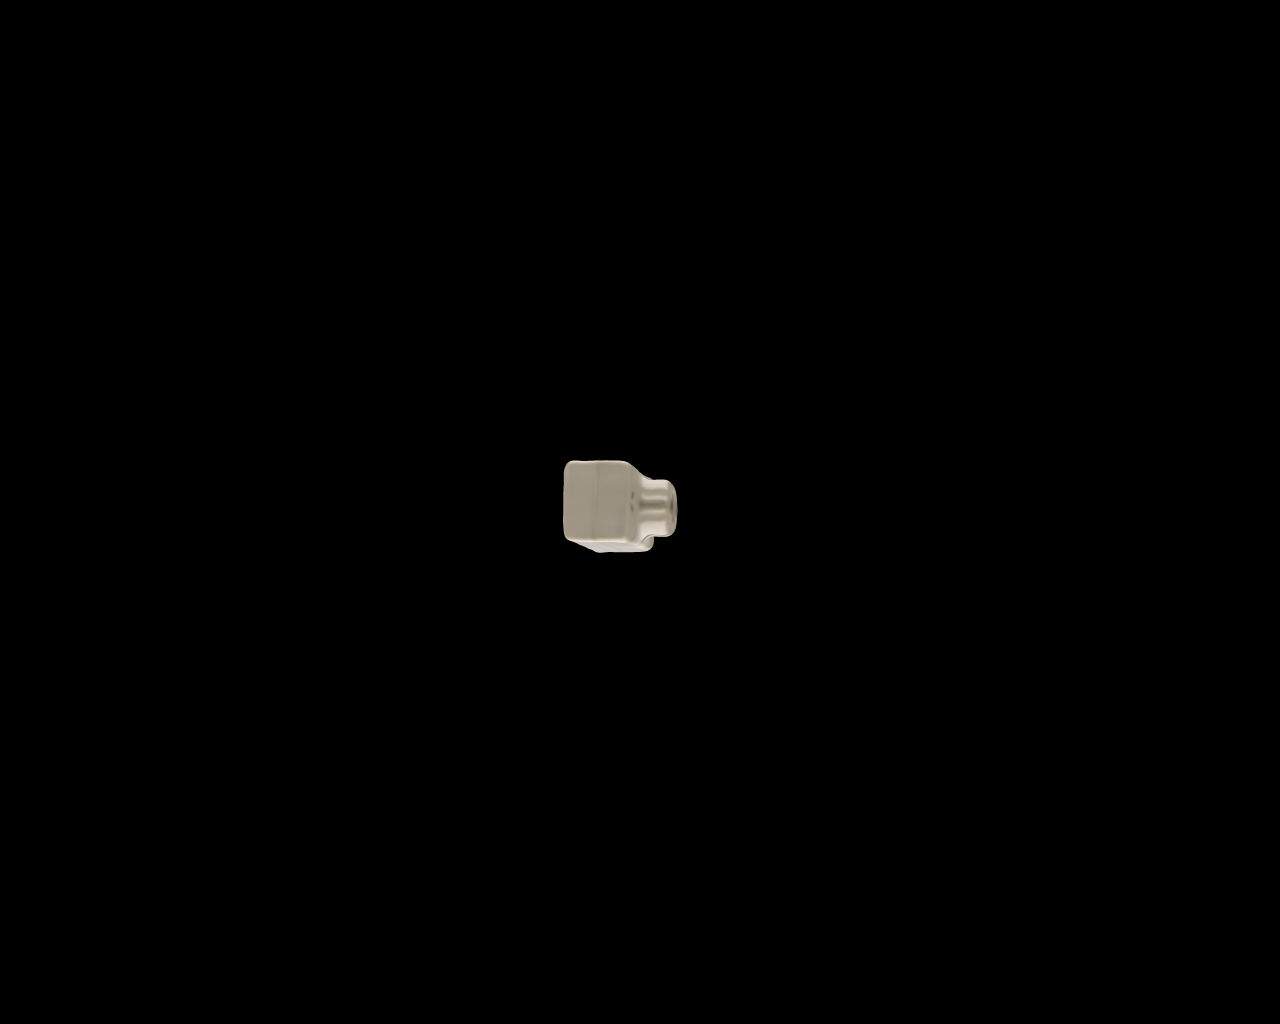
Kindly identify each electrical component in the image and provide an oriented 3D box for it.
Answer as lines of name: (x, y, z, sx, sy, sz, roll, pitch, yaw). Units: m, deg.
electrical component: (0.001, -0.003, 0.650, 0.076, 0.047, 0.083, -1, -7, 11)
